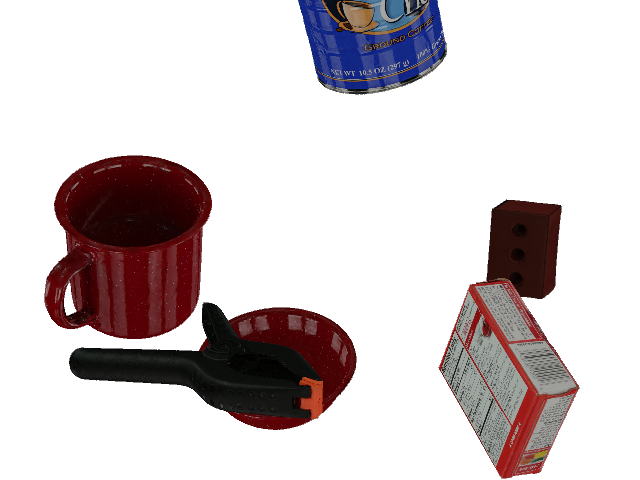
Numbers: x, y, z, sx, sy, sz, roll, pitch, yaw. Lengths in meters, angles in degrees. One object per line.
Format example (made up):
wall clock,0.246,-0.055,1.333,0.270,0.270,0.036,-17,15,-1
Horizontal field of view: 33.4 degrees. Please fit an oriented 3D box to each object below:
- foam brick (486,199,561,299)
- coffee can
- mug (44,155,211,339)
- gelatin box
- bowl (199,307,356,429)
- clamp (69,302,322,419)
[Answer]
foam brick,0.180,0.007,0.944,0.053,0.078,0.051,7,16,23
coffee can,0.031,-0.193,0.778,0.103,0.140,0.103,-11,34,8
mug,-0.122,0.013,0.655,0.093,0.081,0.117,27,44,22
gelatin box,0.105,0.078,0.610,0.030,0.073,0.089,-6,43,-20
bowl,-0.043,0.139,1.081,0.162,0.055,0.162,-2,36,2
clamp,-0.077,0.098,0.880,0.210,0.036,0.164,11,21,31
